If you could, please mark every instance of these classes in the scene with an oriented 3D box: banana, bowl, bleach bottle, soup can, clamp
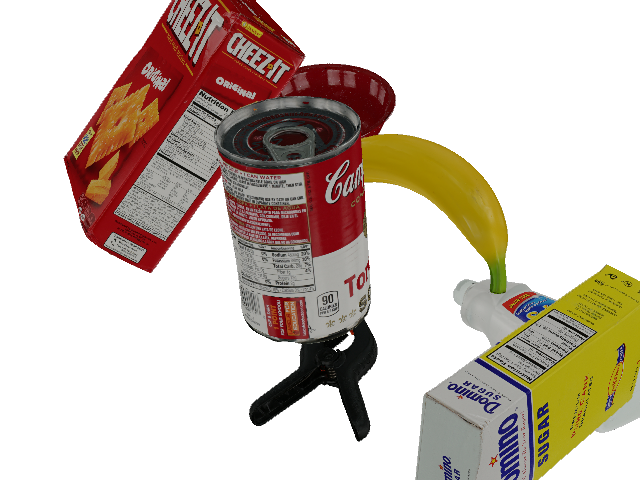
[{"bbox_3d":[0.071,-0.038,0.766,0.037,0.070,0.198,11,21,-42],"label":"banana"},{"bbox_3d":[0.001,-0.126,1.149,0.162,0.055,0.162,-4,39,3],"label":"bowl"},{"bbox_3d":[0.214,0.095,1.046,0.102,0.068,0.251,-17,27,-29],"label":"bleach bottle"},{"bbox_3d":[-0.011,-0.009,0.515,0.068,0.102,0.068,-4,32,2],"label":"soup can"},{"bbox_3d":[0.018,0.133,1.060,0.120,0.039,0.171,16,46,23],"label":"clamp"}]

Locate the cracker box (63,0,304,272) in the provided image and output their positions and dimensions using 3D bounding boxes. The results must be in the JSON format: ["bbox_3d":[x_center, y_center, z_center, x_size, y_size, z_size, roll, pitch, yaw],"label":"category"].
[{"bbox_3d":[-0.120,-0.105,0.869,0.072,0.214,0.164,29,15,-30],"label":"cracker box"}]

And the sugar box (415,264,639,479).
[{"bbox_3d":[0.129,0.092,0.629,0.048,0.093,0.175,28,43,34],"label":"sugar box"}]
